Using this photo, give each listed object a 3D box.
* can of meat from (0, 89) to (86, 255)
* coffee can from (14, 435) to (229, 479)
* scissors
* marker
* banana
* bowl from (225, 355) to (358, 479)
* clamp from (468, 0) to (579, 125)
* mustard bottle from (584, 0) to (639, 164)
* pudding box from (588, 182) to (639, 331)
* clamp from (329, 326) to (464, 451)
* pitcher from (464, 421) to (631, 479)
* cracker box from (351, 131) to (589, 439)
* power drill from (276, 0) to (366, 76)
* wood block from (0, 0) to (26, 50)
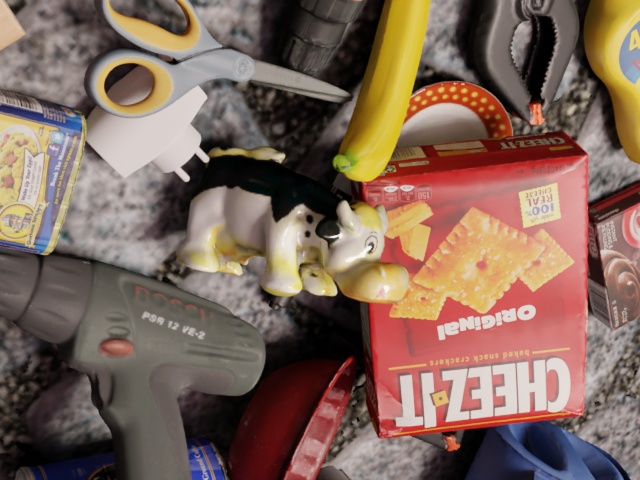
[{"bbox_3d":[-0.202,-0.045,0.673,0.083,0.057,0.102,12,106,-32],"label":"can of meat"},{"bbox_3d":[-0.144,0.206,0.783,0.140,0.103,0.103,-6,114,-24],"label":"coffee can"},{"bbox_3d":[-0.067,-0.098,0.687,0.201,0.016,0.096,29,90,-38],"label":"scissors"},{"bbox_3d":[-0.005,0.001,0.812,0.020,0.020,0.121,26,99,-32],"label":"marker"},{"bbox_3d":[0.048,-0.114,0.741,0.037,0.070,0.197,16,65,3],"label":"banana"},{"bbox_3d":[-0.029,0.152,0.816,0.055,0.162,0.162,23,104,11],"label":"bowl"},{"bbox_3d":[0.160,-0.190,0.798,0.164,0.036,0.210,-26,123,-15],"label":"clamp"},{"bbox_3d":[0.261,-0.156,0.851,0.096,0.058,0.191,-38,122,-7],"label":"mustard bottle"},{"bbox_3d":[0.277,0.011,0.943,0.090,0.039,0.113,-24,120,-15],"label":"pudding box"},{"bbox_3d":[0.075,0.112,0.890,0.120,0.039,0.171,-16,117,-5],"label":"clamp"},{"bbox_3d":[0.163,0.285,0.950,0.149,0.145,0.243,14,108,-32],"label":"pitcher"},{"bbox_3d":[0.112,0.035,0.796,0.164,0.072,0.214,-6,111,-2],"label":"cracker box"},{"bbox_3d":[-0.044,-0.197,0.671,0.187,0.057,0.185,9,125,-27],"label":"power drill"},{"bbox_3d":[-0.281,-0.105,0.587,0.206,0.091,0.090,-35,122,-8],"label":"wood block"}]
